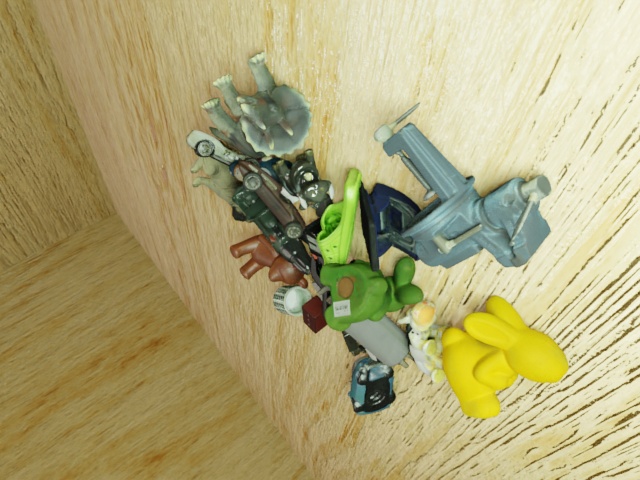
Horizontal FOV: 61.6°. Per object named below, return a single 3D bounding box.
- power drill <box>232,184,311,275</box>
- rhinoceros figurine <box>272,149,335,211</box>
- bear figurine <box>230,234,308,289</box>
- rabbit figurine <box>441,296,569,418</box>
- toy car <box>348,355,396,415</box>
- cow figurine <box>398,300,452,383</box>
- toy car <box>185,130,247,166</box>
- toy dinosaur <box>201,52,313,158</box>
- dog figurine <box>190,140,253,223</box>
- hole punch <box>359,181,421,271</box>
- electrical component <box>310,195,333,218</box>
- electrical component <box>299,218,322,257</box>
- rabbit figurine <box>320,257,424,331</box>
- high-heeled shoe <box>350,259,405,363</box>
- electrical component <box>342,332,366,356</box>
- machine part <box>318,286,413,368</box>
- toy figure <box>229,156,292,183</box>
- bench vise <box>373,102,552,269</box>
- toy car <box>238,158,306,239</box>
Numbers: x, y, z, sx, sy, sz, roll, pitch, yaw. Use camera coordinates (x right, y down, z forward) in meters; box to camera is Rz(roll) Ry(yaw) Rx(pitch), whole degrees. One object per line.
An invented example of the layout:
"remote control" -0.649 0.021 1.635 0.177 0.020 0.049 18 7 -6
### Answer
"power drill" -0.106 -0.036 1.238 0.232 0.086 0.207 49 -179 33
"rhinoceros figurine" -0.033 -0.107 1.004 0.190 0.073 0.112 -148 39 -72
"bear figurine" -0.126 0.067 1.384 0.196 0.132 0.120 42 157 44
"rabbit figurine" 0.273 0.165 0.790 0.173 0.122 0.162 -20 92 51
"toy car" 0.114 0.330 1.275 0.103 0.109 0.161 -124 26 -55
"cow figurine" 0.190 0.171 0.980 0.098 0.068 0.167 27 141 59
"toy car" -0.209 -0.189 1.222 0.201 0.056 0.073 25 -179 -18
"toy dinosaur" -0.130 -0.225 1.062 0.192 0.131 0.405 60 162 -3
"dog figurine" -0.216 -0.146 1.355 0.191 0.121 0.172 37 155 10
"hole punch" 0.114 -0.025 0.884 0.116 0.092 0.142 -104 0 -50
"electrical component" 0.008 -0.070 1.086 0.094 0.021 0.063 36 148 41
"electrical component" -0.002 -0.003 1.153 0.119 0.048 0.074 28 142 49
"rabbit figurine" 0.106 0.084 0.961 0.159 0.170 0.121 -28 67 36
"high-heeled shoe" 0.113 0.157 1.104 0.145 0.086 0.248 28 143 32
"electrical component" 0.081 0.233 1.292 0.078 0.045 0.102 -104 -7 -72
"machine part" 0.096 0.167 1.049 0.243 0.079 0.079 42 158 -11
"toy figure" -0.133 -0.149 1.147 0.155 0.058 0.064 3 97 23
"bench vise" 0.164 -0.061 0.680 0.240 0.129 0.223 50 157 0
"toy car" -0.093 -0.087 1.080 0.202 0.053 0.089 52 -166 -29
